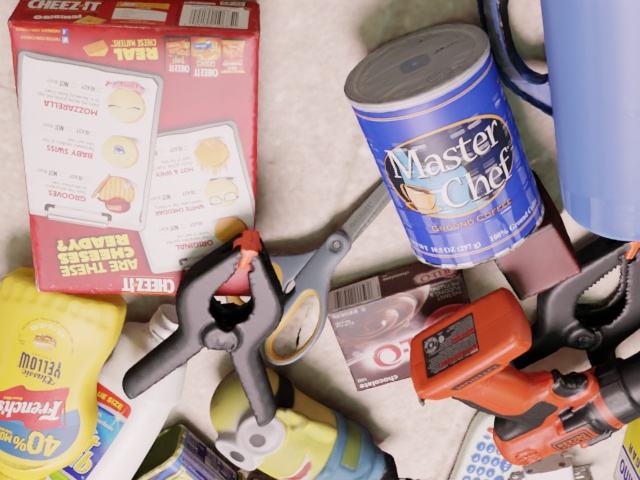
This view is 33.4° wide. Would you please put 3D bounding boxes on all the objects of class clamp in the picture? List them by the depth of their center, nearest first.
[{"bbox_3d":[-0.083,0.067,0.788,0.120,0.039,0.171,3,121,-10],"label":"clamp"},{"bbox_3d":[0.203,0.074,0.881,0.164,0.036,0.210,7,126,-7],"label":"clamp"}]

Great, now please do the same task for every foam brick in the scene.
[{"bbox_3d":[0.156,-0.004,0.806,0.053,0.078,0.051,-28,120,17],"label":"foam brick"}]

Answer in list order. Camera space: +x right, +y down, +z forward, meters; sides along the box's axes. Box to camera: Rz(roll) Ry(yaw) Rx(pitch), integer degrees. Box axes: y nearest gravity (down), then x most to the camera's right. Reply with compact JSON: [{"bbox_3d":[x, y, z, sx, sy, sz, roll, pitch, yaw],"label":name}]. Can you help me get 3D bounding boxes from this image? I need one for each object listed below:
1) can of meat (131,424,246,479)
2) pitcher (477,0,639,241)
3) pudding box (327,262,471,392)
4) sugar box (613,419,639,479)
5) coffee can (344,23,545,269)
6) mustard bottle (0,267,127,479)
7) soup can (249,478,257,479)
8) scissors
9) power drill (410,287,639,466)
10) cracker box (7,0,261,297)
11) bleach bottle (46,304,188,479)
[{"bbox_3d":[-0.132,0.222,0.955,0.102,0.057,0.084,-35,115,18],"label":"can of meat"},{"bbox_3d":[0.201,-0.124,0.711,0.145,0.149,0.243,-22,127,-14],"label":"pitcher"},{"bbox_3d":[0.070,0.069,0.872,0.113,0.039,0.090,-15,123,9],"label":"pudding box"},{"bbox_3d":[0.297,0.173,0.913,0.048,0.093,0.176,5,122,-4],"label":"sugar box"},{"bbox_3d":[0.089,-0.065,0.749,0.103,0.103,0.140,-20,121,11],"label":"coffee can"},{"bbox_3d":[-0.221,0.124,0.841,0.096,0.058,0.192,16,100,0],"label":"mustard bottle"},{"bbox_3d":[-0.023,0.260,0.974,0.102,0.068,0.069,14,121,-10],"label":"soup can"},{"bbox_3d":[-0.005,0.001,0.835,0.096,0.016,0.202,29,99,15],"label":"scissors"},{"bbox_3d":[0.176,0.105,0.824,0.185,0.057,0.187,-35,131,29],"label":"power drill"},{"bbox_3d":[-0.125,-0.065,0.764,0.164,0.072,0.214,2,123,-2],"label":"cracker box"},{"bbox_3d":[-0.186,0.153,0.897,0.067,0.103,0.251,2,126,-56],"label":"bleach bottle"}]
